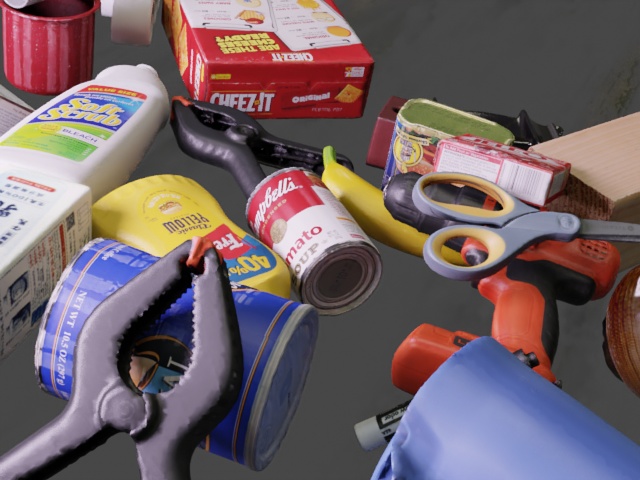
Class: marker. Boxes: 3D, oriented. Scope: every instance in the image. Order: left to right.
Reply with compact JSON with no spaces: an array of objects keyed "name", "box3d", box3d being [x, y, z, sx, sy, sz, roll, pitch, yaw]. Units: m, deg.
[{"name":"marker","box3d":[0.079,0.098,0.660,0.121,0.020,0.020,-26,37,8]}]

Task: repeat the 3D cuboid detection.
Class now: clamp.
[{"name":"clamp","box3d":[-0.091,0.101,0.562,0.165,0.036,0.210,26,79,14]},{"name":"clamp","box3d":[-0.057,-0.079,0.923,0.120,0.039,0.172,-14,44,-45]}]

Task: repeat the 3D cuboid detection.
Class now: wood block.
[{"name":"wood block","box3d":[0.264,-0.043,0.905,0.205,0.090,0.091,-19,44,-36]}]

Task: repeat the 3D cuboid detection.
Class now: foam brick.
[{"name":"foam brick","box3d":[0.089,-0.089,0.960,0.078,0.051,0.053,17,35,11]}]

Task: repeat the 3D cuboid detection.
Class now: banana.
[{"name":"banana","box3d":[0.078,-0.018,0.853,0.198,0.037,0.069,26,60,10]}]

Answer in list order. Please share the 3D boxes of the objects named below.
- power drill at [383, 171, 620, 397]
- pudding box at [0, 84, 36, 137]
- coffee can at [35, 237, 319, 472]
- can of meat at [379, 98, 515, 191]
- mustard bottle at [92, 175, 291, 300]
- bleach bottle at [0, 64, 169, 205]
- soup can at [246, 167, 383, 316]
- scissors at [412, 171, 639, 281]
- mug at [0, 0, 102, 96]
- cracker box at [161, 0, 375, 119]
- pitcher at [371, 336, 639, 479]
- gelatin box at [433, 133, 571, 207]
[{"name":"power drill","box3d":[0.112,0.035,0.751,0.184,0.057,0.187,20,45,8]},{"name":"pudding box","box3d":[-0.295,-0.122,0.872,0.090,0.039,0.113,35,6,30]},{"name":"coffee can","box3d":[-0.084,0.067,0.644,0.140,0.103,0.102,18,35,11]},{"name":"can of meat","box3d":[0.106,-0.062,0.897,0.102,0.084,0.057,21,35,15]},{"name":"mustard bottle","box3d":[-0.077,0.025,0.747,0.096,0.058,0.192,-18,44,-37]},{"name":"bleach bottle","box3d":[-0.193,-0.088,0.880,0.102,0.068,0.250,13,32,4]},{"name":"soup can","box3d":[-0.005,0.001,0.791,0.068,0.068,0.102,-8,39,-25]},{"name":"scissors","box3d":[0.157,0.004,0.730,0.202,0.016,0.096,17,55,7]},{"name":"mug","box3d":[-0.250,-0.193,0.997,0.093,0.081,0.117,8,34,-4]},{"name":"cracker box","box3d":[-0.060,-0.197,1.062,0.164,0.072,0.214,-4,37,-18]},{"name":"pitcher","box3d":[0.151,0.165,0.553,0.243,0.145,0.149,34,61,25]},{"name":"gelatin box","box3d":[0.137,-0.055,0.803,0.089,0.030,0.073,19,16,20]}]
